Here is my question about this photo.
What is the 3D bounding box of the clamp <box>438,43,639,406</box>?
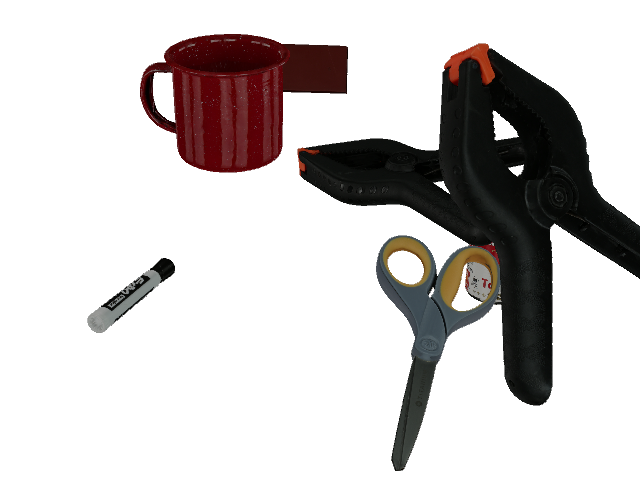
[{"bbox_3d":[0.102,-0.009,0.518,0.120,0.171,0.039,-42,10,-28],"label":"clamp"}]

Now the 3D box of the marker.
[{"bbox_3d":[-0.169,0.047,0.970,0.020,0.020,0.121,0,24,28],"label":"marker"}]

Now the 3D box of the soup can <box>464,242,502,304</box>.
[{"bbox_3d":[0.201,0.013,1.211,0.068,0.102,0.068,1,28,-1],"label":"soup can"}]

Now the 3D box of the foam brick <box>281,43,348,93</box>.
[{"bbox_3d":[-0.014,-0.185,1.151,0.078,0.051,0.053,-1,11,-14],"label":"foam brick"}]

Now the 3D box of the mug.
[{"bbox_3d":[-0.081,-0.104,0.808,0.117,0.081,0.093,6,29,10],"label":"mug"}]

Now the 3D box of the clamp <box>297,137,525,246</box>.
[{"bbox_3d":[0.082,-0.061,0.943,0.210,0.036,0.164,13,35,28],"label":"clamp"}]

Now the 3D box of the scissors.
[{"bbox_3d":[0.056,0.059,0.701,0.096,0.016,0.201,27,45,16],"label":"scissors"}]
